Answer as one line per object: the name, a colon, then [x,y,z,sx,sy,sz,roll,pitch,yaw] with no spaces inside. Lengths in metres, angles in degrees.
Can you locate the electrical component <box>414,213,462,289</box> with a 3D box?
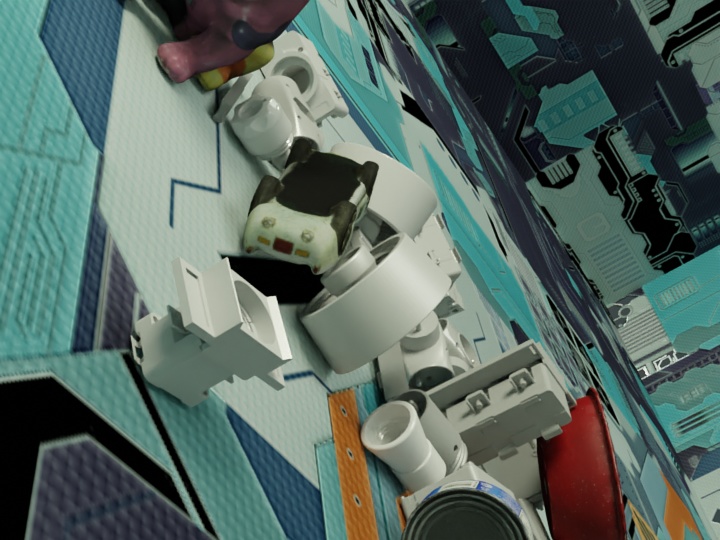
electrical component: [0.048,-0.032,1.074,0.121,0.063,0.078,65,-25,22]

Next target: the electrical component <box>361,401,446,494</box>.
electrical component: [0.034,0.131,0.776,0.065,0.044,0.044,56,14,-33]

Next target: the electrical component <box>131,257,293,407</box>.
electrical component: [-0.076,0.035,0.543,0.081,0.064,0.042,44,20,-48]

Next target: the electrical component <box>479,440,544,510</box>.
electrical component: [0.150,0.183,1.022,0.096,0.062,0.061,60,14,2]

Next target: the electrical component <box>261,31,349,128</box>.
electrical component: [-0.058,-0.185,1.068,0.089,0.050,0.056,62,14,7]

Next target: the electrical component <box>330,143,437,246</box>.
electrical component: [0.007,-0.057,0.955,0.108,0.060,0.108,27,-15,8]

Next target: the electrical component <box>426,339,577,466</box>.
electrical component: [0.110,0.119,0.891,0.078,0.121,0.063,52,19,-28]

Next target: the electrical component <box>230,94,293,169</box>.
electrical component: [-0.075,-0.109,0.877,0.043,0.043,0.062,-105,168,-46]

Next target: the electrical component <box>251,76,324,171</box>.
electrical component: [-0.058,-0.121,0.958,0.079,0.043,0.077,41,24,-52]

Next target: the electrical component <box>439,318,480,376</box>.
electrical component: [0.085,0.096,1.012,0.077,0.044,0.079,55,15,-17]

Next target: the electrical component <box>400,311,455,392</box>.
electrical component: [0.052,0.060,0.943,0.077,0.043,0.079,-104,-178,-48]

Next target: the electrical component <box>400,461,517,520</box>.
electrical component: [0.076,0.185,0.767,0.096,0.062,0.061,42,23,-51]

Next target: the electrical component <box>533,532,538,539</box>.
electrical component: [0.110,0.224,0.817,0.045,0.055,0.045,54,15,-22]

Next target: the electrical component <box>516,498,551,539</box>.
electrical component: [0.128,0.233,0.878,0.076,0.047,0.083,32,31,-62]

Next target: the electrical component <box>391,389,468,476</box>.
electrical component: [0.055,0.134,0.832,0.081,0.043,0.043,52,16,-30]

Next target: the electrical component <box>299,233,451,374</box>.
electrical component: [0.005,0.017,0.776,0.060,0.108,0.108,51,15,-8]

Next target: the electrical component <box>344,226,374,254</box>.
electrical component: [0.000,0.000,0.911,0.066,0.048,0.055,51,9,-29]

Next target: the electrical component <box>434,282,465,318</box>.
electrical component: [0.081,0.018,1.154,0.066,0.048,0.055,40,32,-53]
